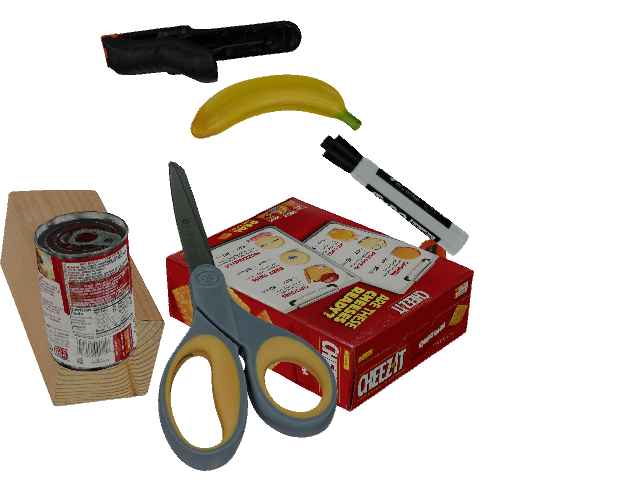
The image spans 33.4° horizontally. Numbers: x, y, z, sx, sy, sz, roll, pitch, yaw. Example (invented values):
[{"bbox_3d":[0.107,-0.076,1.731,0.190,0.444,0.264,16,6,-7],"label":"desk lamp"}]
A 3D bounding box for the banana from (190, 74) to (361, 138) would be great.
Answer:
[{"bbox_3d":[-0.051,-0.141,1.100,0.197,0.037,0.070,-8,48,-29],"label":"banana"}]

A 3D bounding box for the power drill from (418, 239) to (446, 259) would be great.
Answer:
[{"bbox_3d":[0.045,0.046,1.192,0.188,0.057,0.184,1,29,11],"label":"power drill"}]

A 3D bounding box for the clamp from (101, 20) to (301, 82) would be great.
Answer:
[{"bbox_3d":[-0.103,-0.156,0.861,0.172,0.039,0.120,15,25,41],"label":"clamp"}]

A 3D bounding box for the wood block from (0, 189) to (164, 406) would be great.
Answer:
[{"bbox_3d":[-0.226,0.046,0.991,0.090,0.091,0.206,-3,36,-31],"label":"wood block"}]

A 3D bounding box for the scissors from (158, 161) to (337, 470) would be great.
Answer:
[{"bbox_3d":[-0.040,0.031,0.560,0.096,0.201,0.016,4,-43,-5],"label":"scissors"}]

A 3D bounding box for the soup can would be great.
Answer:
[{"bbox_3d":[-0.173,0.038,0.797,0.068,0.102,0.068,0,28,0],"label":"soup can"}]

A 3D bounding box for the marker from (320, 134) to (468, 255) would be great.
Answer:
[{"bbox_3d":[0.050,-0.033,0.741,0.121,0.020,0.020,37,-4,-5],"label":"marker"}]

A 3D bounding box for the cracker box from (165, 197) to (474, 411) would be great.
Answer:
[{"bbox_3d":[-0.003,0.048,0.923,0.214,0.072,0.163,23,36,36],"label":"cracker box"}]
